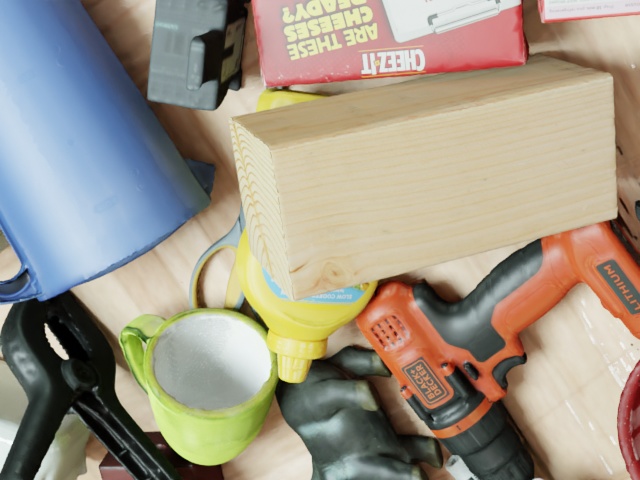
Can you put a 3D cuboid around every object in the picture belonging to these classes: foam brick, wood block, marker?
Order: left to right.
[{"bbox_3d":[-0.120,0.181,0.816,0.078,0.053,0.051,-5,108,13],"label":"foam brick"},{"bbox_3d":[0.062,-0.042,0.631,0.205,0.090,0.091,-14,112,-15],"label":"wood block"},{"bbox_3d":[0.138,0.204,0.788,0.020,0.020,0.121,-40,97,21],"label":"marker"}]

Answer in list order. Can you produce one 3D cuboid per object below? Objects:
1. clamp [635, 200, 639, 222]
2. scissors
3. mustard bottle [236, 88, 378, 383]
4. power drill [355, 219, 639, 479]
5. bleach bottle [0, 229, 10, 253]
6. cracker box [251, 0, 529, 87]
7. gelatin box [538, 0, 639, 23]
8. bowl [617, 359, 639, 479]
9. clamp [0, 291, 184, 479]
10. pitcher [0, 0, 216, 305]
[{"bbox_3d":[0.287,-0.003,0.675,0.120,0.039,0.171,-36,99,22],"label":"clamp"},{"bbox_3d":[-0.030,-0.014,0.749,0.096,0.016,0.202,27,112,0],"label":"scissors"},{"bbox_3d":[-0.005,0.001,0.702,0.096,0.058,0.192,5,100,-22],"label":"mustard bottle"},{"bbox_3d":[0.143,0.073,0.722,0.188,0.057,0.184,-34,103,19],"label":"power drill"},{"bbox_3d":[-0.293,0.014,0.687,0.102,0.250,0.068,5,110,10],"label":"bleach bottle"},{"bbox_3d":[0.036,-0.209,0.639,0.164,0.072,0.214,-3,109,14],"label":"cracker box"},{"bbox_3d":[0.174,-0.150,0.629,0.089,0.073,0.030,-3,108,13],"label":"gelatin box"},{"bbox_3d":[0.274,0.119,0.670,0.162,0.055,0.162,9,107,31],"label":"bowl"},{"bbox_3d":[-0.180,0.106,0.742,0.036,0.164,0.210,-41,62,21],"label":"clamp"},{"bbox_3d":[-0.193,-0.085,0.694,0.145,0.149,0.243,-27,98,22],"label":"pitcher"}]
